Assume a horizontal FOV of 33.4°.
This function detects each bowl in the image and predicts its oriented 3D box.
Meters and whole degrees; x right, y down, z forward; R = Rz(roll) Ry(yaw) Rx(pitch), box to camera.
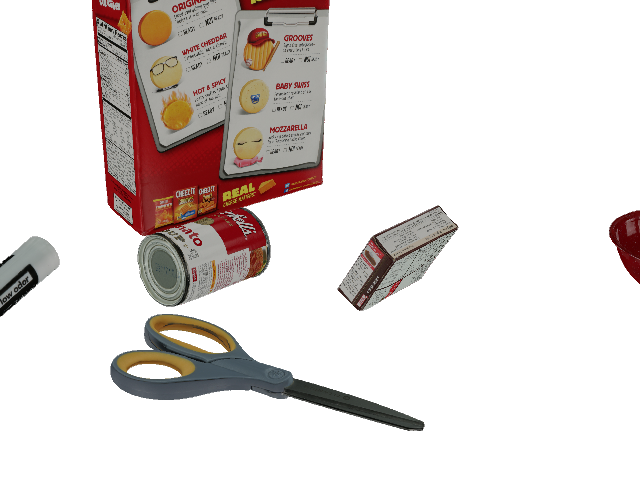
[{"bbox_3d":[0.392,0.021,1.155,0.162,0.055,0.162,0,26,0],"label":"bowl"}]

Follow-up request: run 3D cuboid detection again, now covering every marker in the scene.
[{"bbox_3d":[-0.161,0.040,0.468,0.020,0.020,0.121,0,35,39],"label":"marker"}]

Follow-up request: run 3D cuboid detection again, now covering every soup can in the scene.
[{"bbox_3d":[-0.104,0.014,0.954,0.069,0.068,0.102,0,14,44],"label":"soup can"}]

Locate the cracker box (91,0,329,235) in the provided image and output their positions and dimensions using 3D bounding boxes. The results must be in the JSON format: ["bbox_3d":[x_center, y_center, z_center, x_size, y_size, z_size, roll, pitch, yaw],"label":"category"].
[{"bbox_3d":[-0.077,-0.128,0.774,0.163,0.214,0.072,-18,34,-32],"label":"cracker box"}]

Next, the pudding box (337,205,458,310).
[{"bbox_3d":[0.081,0.018,1.112,0.113,0.039,0.090,-27,-24,-43],"label":"pudding box"}]

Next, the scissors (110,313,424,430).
[{"bbox_3d":[-0.045,0.091,0.651,0.202,0.016,0.096,22,31,35],"label":"scissors"}]
